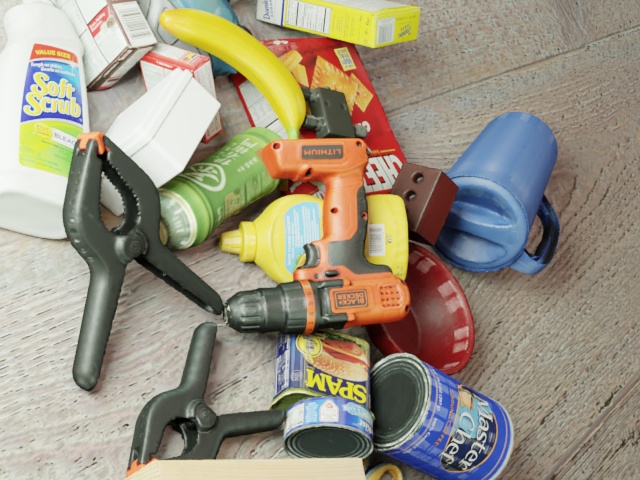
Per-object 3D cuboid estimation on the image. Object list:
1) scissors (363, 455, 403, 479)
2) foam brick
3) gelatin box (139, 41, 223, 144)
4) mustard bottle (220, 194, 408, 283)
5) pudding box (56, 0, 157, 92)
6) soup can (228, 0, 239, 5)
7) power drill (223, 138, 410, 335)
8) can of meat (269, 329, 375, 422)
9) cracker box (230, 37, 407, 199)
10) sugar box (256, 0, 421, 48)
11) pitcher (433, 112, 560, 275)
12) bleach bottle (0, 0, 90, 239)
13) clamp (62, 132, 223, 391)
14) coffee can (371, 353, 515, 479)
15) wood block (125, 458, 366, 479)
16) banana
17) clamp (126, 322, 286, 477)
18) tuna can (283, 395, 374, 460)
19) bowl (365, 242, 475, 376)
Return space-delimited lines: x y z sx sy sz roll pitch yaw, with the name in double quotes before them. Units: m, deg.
"scissors" 0.012 0.250 1.025 0.201 0.016 0.096 -21 79 -50
"foam brick" 0.111 -0.041 1.195 0.051 0.053 0.078 35 75 -52
"gelatin box" -0.137 -0.146 1.056 0.030 0.073 0.089 -44 143 -35
"mustard bottle" -0.007 0.001 1.096 0.191 0.058 0.096 0 89 -15
"pudding box" -0.218 -0.214 1.036 0.039 0.090 0.113 -20 81 -47
"soup can" -0.114 -0.330 1.232 0.102 0.069 0.068 53 40 -6
"power drill" -0.011 -0.002 1.034 0.184 0.057 0.187 -3 80 -18
"can of meat" 0.003 0.135 1.051 0.102 0.058 0.084 21 49 -24
"cracker box" 0.008 -0.126 1.220 0.163 0.072 0.214 -13 76 -48
"sugar box" 0.019 -0.267 1.260 0.093 0.176 0.048 -21 121 -48
"pitcher" 0.237 -0.065 1.371 0.242 0.145 0.149 -51 136 -52
"bleach bottle" -0.259 -0.128 0.961 0.102 0.068 0.251 19 51 -41
"clamp" -0.161 0.006 0.923 0.164 0.036 0.210 -21 108 -44
"coffee can" 0.117 0.188 1.091 0.140 0.103 0.103 31 46 -36
"wood block" -0.061 0.238 0.890 0.205 0.090 0.091 8 59 -37
"banana" -0.076 -0.177 1.078 0.197 0.037 0.069 41 40 -24
"clamp" -0.101 0.163 0.947 0.120 0.039 0.171 41 47 -5
"tuna can" 0.008 0.181 1.010 0.086 0.086 0.033 28 46 -30
"bowl" 0.098 0.084 1.187 0.161 0.055 0.162 24 50 -33
